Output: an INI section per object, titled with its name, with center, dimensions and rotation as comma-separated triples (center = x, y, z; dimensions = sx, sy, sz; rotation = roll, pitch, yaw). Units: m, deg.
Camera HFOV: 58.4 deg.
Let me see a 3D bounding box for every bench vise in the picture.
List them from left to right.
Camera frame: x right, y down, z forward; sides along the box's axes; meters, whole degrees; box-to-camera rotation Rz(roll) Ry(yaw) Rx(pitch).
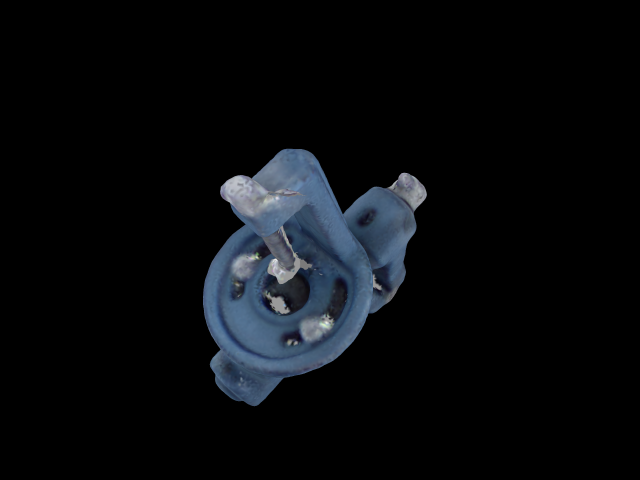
[bench vise]
center = -0.007, -0.003, 0.403
dimensions = 0.121, 0.220, 0.208
rotation = 22, 57, 16
